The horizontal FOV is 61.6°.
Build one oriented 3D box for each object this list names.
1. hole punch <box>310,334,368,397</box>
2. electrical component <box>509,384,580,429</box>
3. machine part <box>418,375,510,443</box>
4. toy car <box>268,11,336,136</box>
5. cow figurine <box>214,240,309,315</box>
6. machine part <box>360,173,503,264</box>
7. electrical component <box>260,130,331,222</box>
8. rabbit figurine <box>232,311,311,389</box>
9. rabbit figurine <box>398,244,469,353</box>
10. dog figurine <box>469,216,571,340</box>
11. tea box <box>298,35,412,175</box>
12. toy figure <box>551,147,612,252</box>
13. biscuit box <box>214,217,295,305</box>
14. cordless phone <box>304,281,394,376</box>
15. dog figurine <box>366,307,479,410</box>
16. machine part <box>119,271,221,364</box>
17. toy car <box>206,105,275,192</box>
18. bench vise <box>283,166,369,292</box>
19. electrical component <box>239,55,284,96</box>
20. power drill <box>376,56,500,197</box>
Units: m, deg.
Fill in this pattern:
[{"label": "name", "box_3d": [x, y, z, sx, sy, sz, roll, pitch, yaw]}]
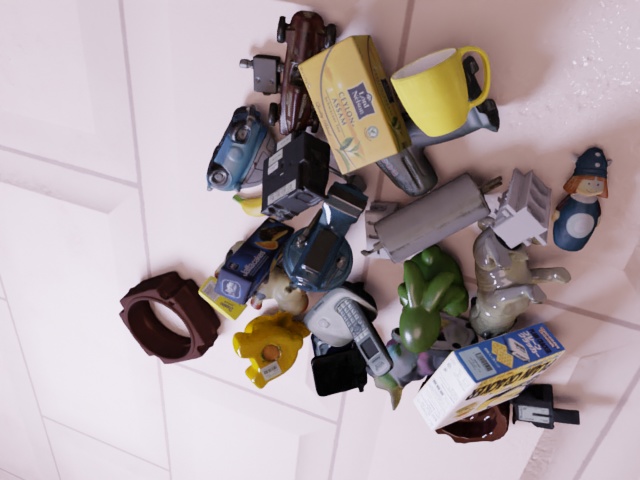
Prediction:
[{"label": "hole punch", "box_3d": [0.037, 0.250, 1.120, 0.116, 0.092, 0.142, -10, 116, -4]}, {"label": "electrical component", "box_3d": [0.417, 0.309, 0.999, 0.119, 0.048, 0.074, -5, 118, 26]}, {"label": "machine part", "box_3d": [0.284, 0.323, 1.063, 0.180, 0.056, 0.179, 12, 123, 19]}, {"label": "toy car", "box_3d": [-0.032, -0.251, 0.841, 0.089, 0.053, 0.202, 8, 124, -6]}, {"label": "cow figurine", "box_3d": [-0.103, 0.076, 1.068, 0.195, 0.085, 0.127, 39, 129, 3]}, {"label": "machine part", "box_3d": [0.174, -0.033, 0.846, 0.243, 0.079, 0.079, -30, 105, 12]}, {"label": "electrical component", "box_3d": [-0.039, -0.109, 0.866, 0.058, 0.134, 0.115, 24, 147, -38]}, {"label": "rabbit figurine", "box_3d": [-0.107, 0.195, 1.110, 0.162, 0.173, 0.121, -36, 106, -10]}, {"label": "rabbit figurine", "box_3d": [0.183, 0.101, 0.885, 0.121, 0.170, 0.158, 11, 136, 16]}, {"label": "dog figurine", "box_3d": [0.283, 0.067, 0.891, 0.172, 0.121, 0.190, 64, 149, 19]}, {"label": "tea box", "box_3d": [0.051, -0.191, 0.766, 0.098, 0.068, 0.169, -19, 97, 35]}, {"label": "toy figure", "box_3d": [0.386, -0.058, 0.786, 0.064, 0.058, 0.154, -8, 122, -17]}, {"label": "biscuit box", "box_3d": [-0.114, 0.034, 0.968, 0.063, 0.203, 0.059, 26, 124, 6]}, {"label": "cordless phone", "box_3d": [0.062, 0.181, 1.001, 0.146, 0.088, 0.184, -48, 58, 36]}, {"label": "dog figurine", "box_3d": [0.187, 0.237, 1.025, 0.192, 0.108, 0.219, 15, 129, 12]}, {"label": "machine part", "box_3d": [-0.348, 0.184, 1.239, 0.201, 0.087, 0.201, -17, 110, 31]}, {"label": "toy car", "box_3d": [-0.129, -0.148, 0.939, 0.103, 0.109, 0.161, 25, 118, -21]}, {"label": "bench vise", "box_3d": [0.008, 0.001, 0.935, 0.129, 0.223, 0.240, 16, 158, -2]}, {"label": "electrical component", "box_3d": [-0.087, -0.269, 0.882, 0.094, 0.021, 0.063, 11, 124, 10]}, {"label": "power drill", "box_3d": [0.143, -0.187, 0.798, 0.207, 0.086, 0.231, -25, 105, 29]}]
